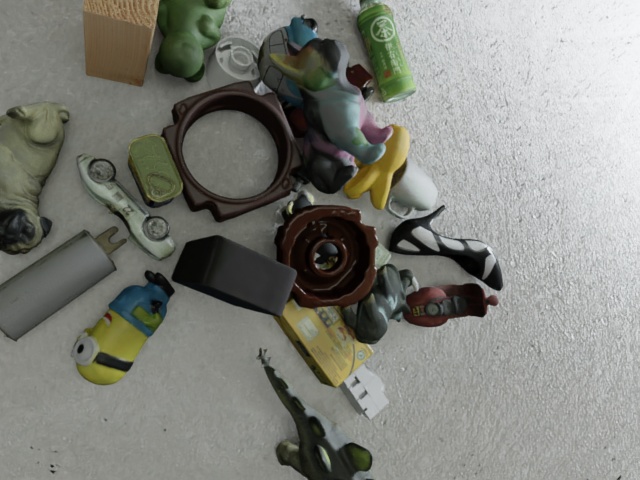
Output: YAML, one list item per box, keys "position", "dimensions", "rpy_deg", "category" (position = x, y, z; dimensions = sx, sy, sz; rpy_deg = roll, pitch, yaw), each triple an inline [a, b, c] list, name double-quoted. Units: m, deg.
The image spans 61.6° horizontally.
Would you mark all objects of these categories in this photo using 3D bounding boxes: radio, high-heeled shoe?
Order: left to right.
- position: [-0.134, 0.054, 0.802]
  dimensions: [0.131, 0.230, 0.073]
  rpy_deg: [25, 78, -21]
  category: "radio"
- position: [0.249, 0.046, 1.044]
  dimensions: [0.145, 0.086, 0.248]
  rpy_deg: [-43, 101, -10]
  category: "high-heeled shoe"

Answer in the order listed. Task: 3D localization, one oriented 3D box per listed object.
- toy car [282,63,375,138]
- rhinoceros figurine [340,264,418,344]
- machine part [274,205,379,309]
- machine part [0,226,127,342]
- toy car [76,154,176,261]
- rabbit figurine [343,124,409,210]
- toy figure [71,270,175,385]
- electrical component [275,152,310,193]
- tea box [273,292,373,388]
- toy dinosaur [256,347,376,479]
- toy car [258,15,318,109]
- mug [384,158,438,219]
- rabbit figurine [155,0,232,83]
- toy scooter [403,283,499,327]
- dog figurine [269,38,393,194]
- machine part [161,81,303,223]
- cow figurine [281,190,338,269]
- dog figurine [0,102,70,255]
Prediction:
- position: [0.015, -0.255, 0.995]
  dimensions: [0.089, 0.053, 0.202]
  rpy_deg: [45, 69, 7]
  category: "toy car"
- position: [0.114, 0.103, 0.945]
  dimensions: [0.112, 0.073, 0.190]
  rpy_deg: [55, 40, -9]
  category: "rhinoceros figurine"
- position: [0.008, 0.025, 0.862]
  dimensions: [0.179, 0.056, 0.179]
  rpy_deg: [-3, 99, -19]
  category: "machine part"
- position: [-0.389, 0.063, 0.778]
  dimensions: [0.243, 0.079, 0.079]
  rpy_deg: [-40, 99, -22]
  category: "machine part"
- position: [-0.301, -0.050, 0.828]
  dimensions: [0.201, 0.073, 0.056]
  rpy_deg: [48, 69, -10]
  category: "toy car"
- position: [0.089, -0.142, 0.947]
  dimensions: [0.122, 0.173, 0.162]
  rpy_deg: [24, 71, -22]
  category: "rabbit figurine"
- position: [-0.290, 0.133, 0.808]
  dimensions: [0.089, 0.082, 0.180]
  rpy_deg: [43, 68, -9]
  category: "toy figure"
- position: [-0.038, -0.135, 0.975]
  dimensions: [0.063, 0.021, 0.094]
  rpy_deg: [37, 72, -13]
  category: "electrical component"
- position: [0.002, 0.157, 0.929]
  dimensions: [0.098, 0.068, 0.169]
  rpy_deg: [-36, 98, -22]
  category: "tea box"
- position: [0.022, 0.349, 0.844]
  dimensions: [0.105, 0.199, 0.471]
  rpy_deg: [-41, 101, -24]
  category: "toy dinosaur"
- position: [-0.053, -0.302, 0.908]
  dimensions: [0.103, 0.109, 0.161]
  rpy_deg: [-2, 70, -21]
  category: "toy car"
- position: [0.170, -0.090, 1.024]
  dimensions: [0.107, 0.081, 0.109]
  rpy_deg: [28, 69, -26]
  category: "mug"
- position: [-0.222, -0.323, 0.853]
  dimensions: [0.121, 0.159, 0.170]
  rpy_deg: [15, 59, -18]
  category: "rabbit figurine"
- position: [0.251, 0.119, 1.000]
  dimensions: [0.184, 0.135, 0.075]
  rpy_deg: [-7, 88, -22]
  category: "toy scooter"
- position: [-0.001, -0.198, 0.830]
  dimensions: [0.219, 0.191, 0.108]
  rpy_deg: [46, 40, -10]
  category: "dog figurine"
- position: [-0.144, -0.145, 0.887]
  dimensions: [0.201, 0.087, 0.201]
  rpy_deg: [-23, 91, -18]
  category: "machine part"
- position: [0.000, -0.003, 0.926]
  dimensions: [0.068, 0.098, 0.167]
  rpy_deg: [-38, 97, 4]
  category: "cow figurine"
- position: [-0.420, -0.091, 0.785]
  dimensions: [0.172, 0.121, 0.190]
  rpy_deg: [-27, 108, -20]
  category: "dog figurine"
